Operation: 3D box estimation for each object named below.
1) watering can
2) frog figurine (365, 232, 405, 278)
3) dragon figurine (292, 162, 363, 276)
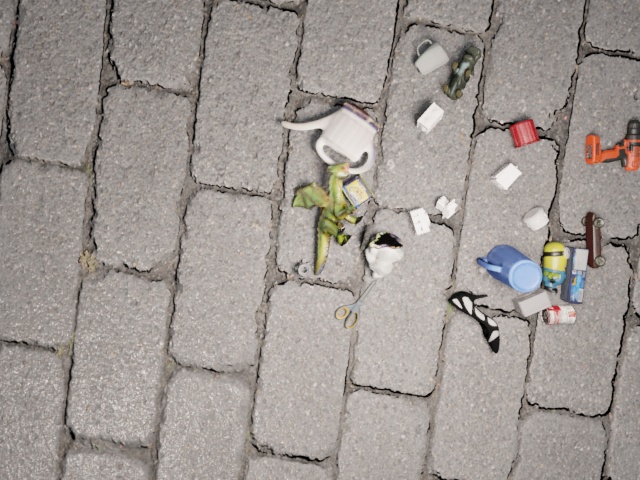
[{"bbox_3d":[0.057,-0.382,1.794,0.347,0.104,0.224,34,91,-3],"label":"watering can"},{"bbox_3d":[0.230,0.056,1.840,0.137,0.125,0.155,-8,131,-9],"label":"frog figurine"},{"bbox_3d":[0.006,-0.091,1.818,0.245,0.123,0.404,41,112,18],"label":"dragon figurine"}]
